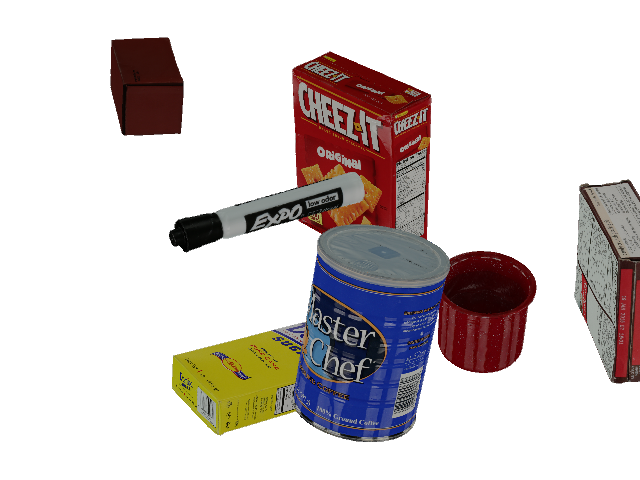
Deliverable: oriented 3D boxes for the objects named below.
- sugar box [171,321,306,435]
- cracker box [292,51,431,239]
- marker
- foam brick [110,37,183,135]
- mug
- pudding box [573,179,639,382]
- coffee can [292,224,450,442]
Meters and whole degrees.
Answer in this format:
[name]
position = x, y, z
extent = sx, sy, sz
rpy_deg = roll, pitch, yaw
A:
[sugar box]
position = -0.047, 0.129, 1.047
extent = 0.175, 0.048, 0.093
rpy_deg = -15, 32, -32
[cracker box]
position = 0.045, -0.090, 1.245
extent = 0.072, 0.214, 0.164
rpy_deg = -30, 44, -33
[marker]
position = -0.030, -0.017, 0.617
extent = 0.120, 0.020, 0.020
rpy_deg = -17, 7, -25
[foam brick]
position = -0.150, -0.134, 0.920
extent = 0.053, 0.051, 0.078
rpy_deg = -4, 40, -16
[mug]
position = 0.151, 0.062, 1.013
extent = 0.093, 0.081, 0.117
rpy_deg = -7, 39, -5
[pudding box]
position = 0.193, 0.024, 0.685
extent = 0.039, 0.090, 0.113
rpy_deg = -4, 27, 0
[coffee can]
position = 0.038, 0.071, 0.838
extent = 0.102, 0.140, 0.103
rpy_deg = 8, 22, -4
